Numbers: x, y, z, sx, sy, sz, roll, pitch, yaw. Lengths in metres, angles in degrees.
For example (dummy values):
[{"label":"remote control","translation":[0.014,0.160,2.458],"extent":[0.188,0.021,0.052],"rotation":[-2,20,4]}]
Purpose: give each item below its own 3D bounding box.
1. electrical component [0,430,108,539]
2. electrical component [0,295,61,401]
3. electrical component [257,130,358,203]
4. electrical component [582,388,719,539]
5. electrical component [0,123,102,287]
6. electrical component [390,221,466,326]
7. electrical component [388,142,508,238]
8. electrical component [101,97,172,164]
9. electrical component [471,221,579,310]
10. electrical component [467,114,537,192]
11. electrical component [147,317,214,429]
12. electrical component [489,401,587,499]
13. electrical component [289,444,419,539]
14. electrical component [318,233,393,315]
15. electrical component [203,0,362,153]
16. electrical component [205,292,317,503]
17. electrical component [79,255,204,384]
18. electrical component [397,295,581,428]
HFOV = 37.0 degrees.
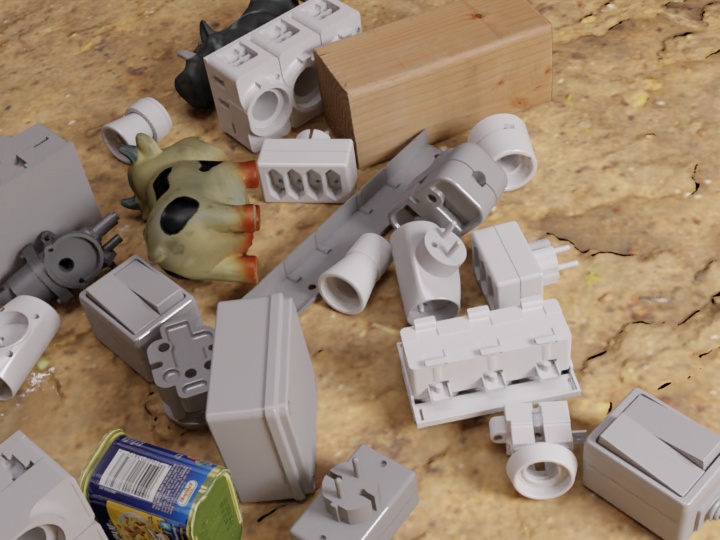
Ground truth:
[{"label":"electrical component","translation":[-0.202,0.186,0.661],"extent":[0.062,0.150,0.089],"rotation":[29,57,33]},{"label":"electrical component","translation":[-0.297,0.059,0.873],"extent":[0.079,0.044,0.077],"rotation":[9,48,17]},{"label":"electrical component","translation":[-0.045,-0.103,0.991],"extent":[0.083,0.047,0.075],"rotation":[1,46,10]},{"label":"electrical component","translation":[0.204,0.132,0.715],"extent":[0.096,0.061,0.062],"rotation":[32,58,33]},{"label":"electrical component","translation":[-0.324,-0.033,0.924],"extent":[0.060,0.105,0.186],"rotation":[33,58,33]},{"label":"electrical component","translation":[0.059,-0.007,0.852],"extent":[0.043,0.079,0.077],"rotation":[7,52,-25]},{"label":"electrical component","translation":[0.075,-0.062,0.899],"extent":[0.054,0.095,0.059],"rotation":[43,54,-10]},{"label":"electrical component","translation":[-0.218,-0.137,1.052],"extent":[0.045,0.045,0.055],"rotation":[25,54,29]},{"label":"electrical component","translation":[0.136,-0.003,0.866],"extent":[0.077,0.047,0.065],"rotation":[-14,46,-5]},{"label":"electrical component","translation":[0.128,-0.103,0.961],"extent":[0.055,0.055,0.047],"rotation":[-11,49,-2]},{"label":"electrical component","translation":[-0.126,0.083,0.815],"extent":[0.058,0.057,0.078],"rotation":[-18,46,-9]},{"label":"electrical component","translation":[0.125,0.124,0.746],"extent":[0.066,0.048,0.055],"rotation":[-4,38,5]},{"label":"electrical component","translation":[-0.005,0.153,0.715],"extent":[0.047,0.075,0.083],"rotation":[25,54,28]},{"label":"electrical component","translation":[0.000,0.000,0.889],"extent":[0.044,0.044,0.065],"rotation":[18,47,24]},{"label":"electrical component","translation":[-0.066,-0.192,1.050],"extent":[0.150,0.089,0.062],"rotation":[-35,51,-23]},{"label":"electrical component","translation":[-0.067,0.091,0.763],"extent":[0.056,0.108,0.108],"rotation":[-7,45,6]},{"label":"electrical component","translation":[-0.180,0.033,0.869],"extent":[0.096,0.061,0.062],"rotation":[32,58,33]},{"label":"electrical component","translation":[0.093,0.064,0.796],"extent":[0.121,0.063,0.078],"rotation":[-11,46,-2]}]
